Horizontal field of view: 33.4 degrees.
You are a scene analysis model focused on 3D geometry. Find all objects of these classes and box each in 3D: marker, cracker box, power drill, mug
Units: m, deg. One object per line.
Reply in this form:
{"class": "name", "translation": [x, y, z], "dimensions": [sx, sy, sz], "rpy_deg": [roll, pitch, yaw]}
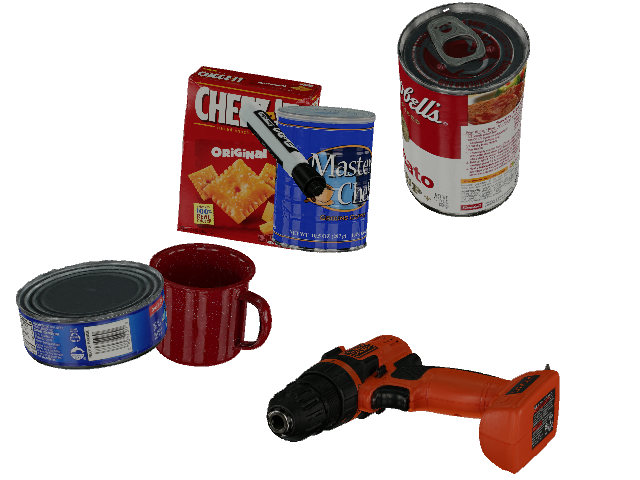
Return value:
{"class": "marker", "translation": [-0.029, -0.068, 0.796], "dimensions": [0.020, 0.020, 0.121], "rpy_deg": [0, 34, -33]}
{"class": "cracker box", "translation": [-0.095, -0.105, 1.392], "dimensions": [0.164, 0.214, 0.072], "rpy_deg": [10, 23, 7]}
{"class": "power drill", "translation": [0.074, 0.123, 0.815], "dimensions": [0.188, 0.057, 0.184], "rpy_deg": [9, 17, 31]}
{"class": "mug", "translation": [-0.095, 0.061, 0.943], "dimensions": [0.117, 0.081, 0.093], "rpy_deg": [15, 26, 20]}

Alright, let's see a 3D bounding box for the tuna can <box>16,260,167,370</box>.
{"class": "tuna can", "translation": [-0.134, 0.043, 0.630], "dimensions": [0.086, 0.034, 0.086], "rpy_deg": [-3, 21, 1]}

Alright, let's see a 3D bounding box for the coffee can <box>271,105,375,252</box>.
{"class": "coffee can", "translation": [0.003, -0.067, 1.126], "dimensions": [0.103, 0.140, 0.103], "rpy_deg": [3, 13, -1]}

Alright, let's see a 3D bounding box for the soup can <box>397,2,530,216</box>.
{"class": "soup can", "translation": [0.078, -0.070, 0.587], "dimensions": [0.068, 0.068, 0.102], "rpy_deg": [0, -38, 7]}
